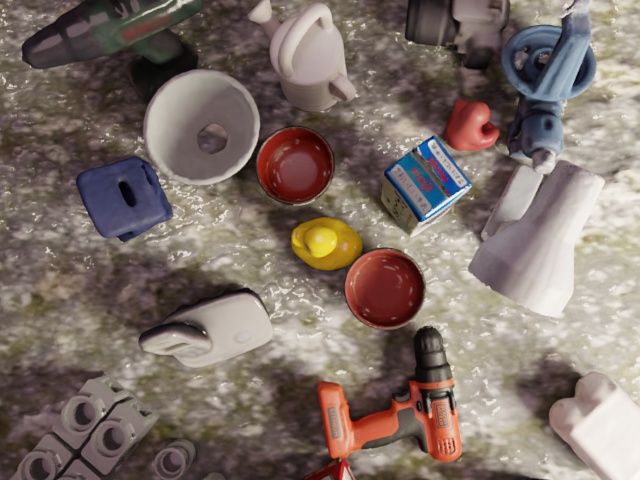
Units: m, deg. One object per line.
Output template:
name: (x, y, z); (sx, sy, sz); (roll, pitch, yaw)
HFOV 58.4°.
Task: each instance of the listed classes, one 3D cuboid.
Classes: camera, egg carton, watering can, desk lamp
camera: (0.193, -0.330, 0.810); (0.136, 0.101, 0.143); (6, 86, 5)
egg carton: (0.385, 0.256, 0.762); (0.107, 0.069, 0.150); (-44, 84, 0)
watering can: (-0.024, -0.254, 0.772); (0.172, 0.194, 0.101); (20, 87, 6)
desk lamp: (0.269, -0.011, 0.721); (0.118, 0.213, 0.203); (26, 88, 6)

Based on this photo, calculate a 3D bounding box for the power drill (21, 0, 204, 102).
power drill: (-0.255, -0.267, 0.782); (0.229, 0.208, 0.075); (-31, 83, 1)

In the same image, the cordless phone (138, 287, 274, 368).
cordless phone: (-0.147, 0.119, 0.754); (0.147, 0.185, 0.094); (-23, 84, 2)

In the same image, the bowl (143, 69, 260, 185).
bowl: (-0.164, -0.157, 0.834); (0.167, 0.075, 0.167); (0, 85, 4)

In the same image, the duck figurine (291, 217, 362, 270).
duck figurine: (0.007, 0.003, 0.802); (0.104, 0.086, 0.077); (11, 86, 5)

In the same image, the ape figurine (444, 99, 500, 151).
ape figurine: (0.212, -0.165, 0.799); (0.076, 0.092, 0.078); (-26, 84, 2)

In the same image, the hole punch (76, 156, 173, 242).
hole punch: (-0.280, -0.063, 0.826); (0.101, 0.091, 0.108); (-27, 84, 2)

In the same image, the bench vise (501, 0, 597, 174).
bench vise: (0.307, -0.200, 0.731); (0.121, 0.220, 0.207); (-15, 84, 3)
